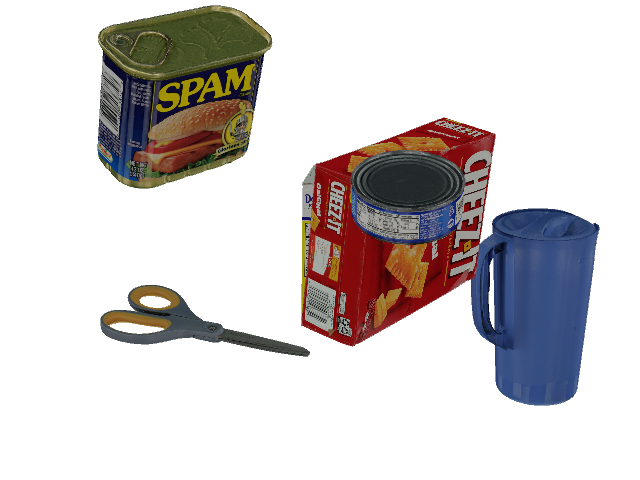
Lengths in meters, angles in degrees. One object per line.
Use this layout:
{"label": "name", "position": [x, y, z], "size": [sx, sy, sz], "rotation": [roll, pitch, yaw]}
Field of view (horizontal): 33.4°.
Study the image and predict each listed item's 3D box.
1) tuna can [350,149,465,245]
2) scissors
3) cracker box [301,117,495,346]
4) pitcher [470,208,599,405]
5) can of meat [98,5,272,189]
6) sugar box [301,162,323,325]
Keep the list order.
{"label": "tuna can", "position": [0.066, -0.033, 0.806], "size": [0.086, 0.034, 0.086], "rotation": [-1, 34, 0]}
{"label": "scissors", "position": [-0.111, 0.077, 1.039], "size": [0.201, 0.016, 0.096], "rotation": [3, 32, -2]}
{"label": "cracker box", "position": [0.078, -0.013, 1.016], "size": [0.072, 0.164, 0.213], "rotation": [23, 30, 34]}
{"label": "pitcher", "position": [0.277, 0.088, 1.385], "size": [0.149, 0.243, 0.144], "rotation": [5, 19, 16]}
{"label": "can of meat", "position": [-0.085, -0.087, 0.648], "size": [0.101, 0.084, 0.057], "rotation": [-21, 50, -35]}
{"label": "sugar box", "position": [0.004, 0.004, 1.250], "size": [0.048, 0.176, 0.093], "rotation": [2, 19, 10]}
